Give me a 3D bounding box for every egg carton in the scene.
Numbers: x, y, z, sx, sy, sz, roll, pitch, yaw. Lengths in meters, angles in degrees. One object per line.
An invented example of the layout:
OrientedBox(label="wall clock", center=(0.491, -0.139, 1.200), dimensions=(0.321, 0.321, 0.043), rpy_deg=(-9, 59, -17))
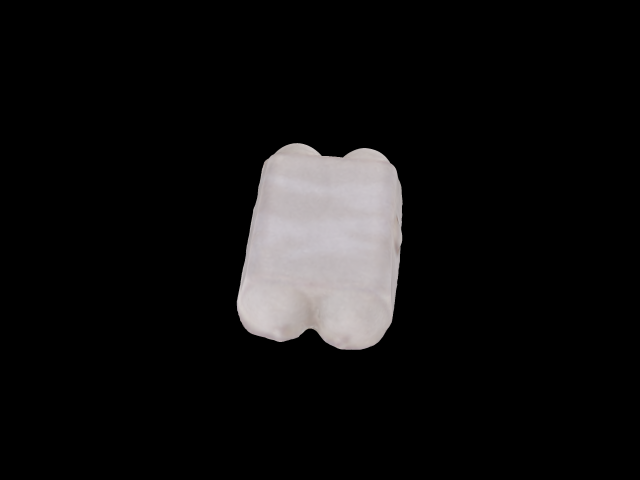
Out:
OrientedBox(label="egg carton", center=(0.004, 0.001, 0.400), dimensions=(0.107, 0.069, 0.150), rpy_deg=(5, 62, 3))
